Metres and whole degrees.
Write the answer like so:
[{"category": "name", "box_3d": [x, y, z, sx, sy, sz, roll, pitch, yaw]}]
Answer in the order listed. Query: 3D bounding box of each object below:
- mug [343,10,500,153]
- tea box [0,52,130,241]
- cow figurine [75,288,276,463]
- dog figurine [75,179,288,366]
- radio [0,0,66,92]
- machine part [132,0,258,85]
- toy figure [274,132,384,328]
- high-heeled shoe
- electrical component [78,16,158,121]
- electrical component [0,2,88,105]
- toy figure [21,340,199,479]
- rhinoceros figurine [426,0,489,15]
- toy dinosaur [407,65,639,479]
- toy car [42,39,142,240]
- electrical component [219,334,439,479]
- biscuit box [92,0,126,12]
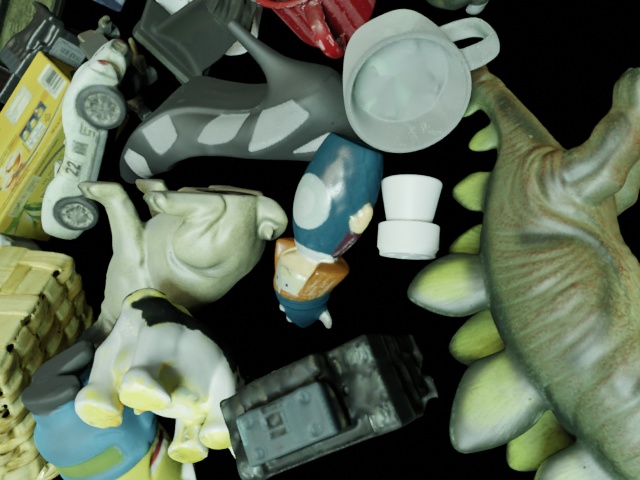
[{"category": "mug", "box_3d": [0.065, -0.129, 0.383, 0.110, 0.080, 0.107, -28, 35, 16]}, {"category": "tea box", "box_3d": [-0.291, -0.095, 0.567, 0.098, 0.068, 0.169, 44, 101, 26]}, {"category": "cow figurine", "box_3d": [-0.085, 0.109, 0.399, 0.068, 0.167, 0.098, -27, 41, 25]}, {"category": "dog figurine", "box_3d": [-0.116, 0.049, 0.452, 0.173, 0.121, 0.190, 8, 100, 27]}, {"category": "radio", "box_3d": [-0.364, -0.296, 0.603, 0.073, 0.131, 0.229, 6, 83, 28]}, {"category": "machine part", "box_3d": [-0.111, -0.182, 0.473, 0.139, 0.084, 0.039, -4, 45, 46]}, {"category": "toy figure", "box_3d": [-0.001, -0.002, 0.404, 0.064, 0.058, 0.154, -120, 48, -65]}, {"category": "high-heeled shoe", "box_3d": [-0.076, -0.081, 0.480, 0.145, 0.086, 0.249, 43, 134, -15]}, {"category": "electrical component", "box_3d": [-0.199, -0.173, 0.536, 0.045, 0.078, 0.102, -38, 59, -10]}, {"category": "electrical component", "box_3d": [-0.304, -0.188, 0.587, 0.048, 0.074, 0.119, 42, 96, 26]}, {"category": "toy figure", "box_3d": [-0.158, 0.162, 0.413, 0.089, 0.180, 0.082, -7, 33, 32]}, {"category": "rhinoceros figurine", "box_3d": [0.139, -0.241, 0.366, 0.073, 0.112, 0.190, 42, 87, -3]}, {"category": "toy dinosaur", "box_3d": [0.173, 0.072, 0.298, 0.198, 0.105, 0.472, -36, 58, 24]}, {"category": "toy car", "box_3d": [-0.212, -0.087, 0.493, 0.074, 0.056, 0.201, -96, 29, -53]}, {"category": "electrical component", "box_3d": [0.005, 0.108, 0.350, 0.115, 0.134, 0.058, -31, 70, 19]}, {"category": "biscuit box", "box_3d": [-0.209, -0.356, 0.579, 0.063, 0.059, 0.202, 31, 94, 25]}]
